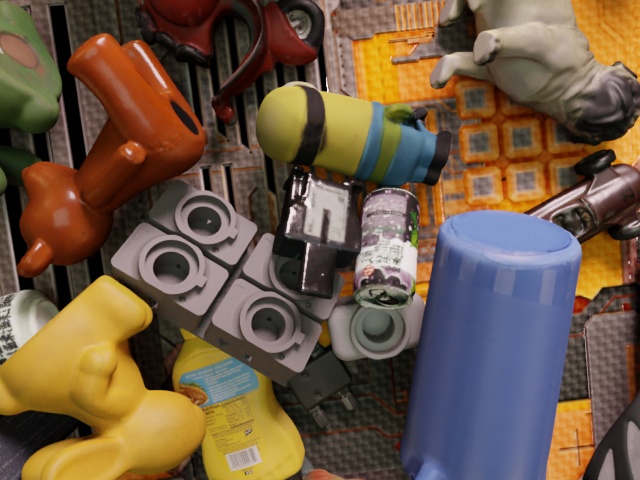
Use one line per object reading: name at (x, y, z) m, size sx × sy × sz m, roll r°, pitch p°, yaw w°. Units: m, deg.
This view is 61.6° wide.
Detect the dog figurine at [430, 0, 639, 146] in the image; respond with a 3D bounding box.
dog figurine at (0.220, -0.191, 0.504) m, size 0.190 × 0.121 × 0.172 m, roll 12°, pitch 97°, yaw -17°

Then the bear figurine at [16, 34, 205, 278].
bear figurine at (-0.202, -0.067, 0.470) m, size 0.196 × 0.120 × 0.131 m, roll -32°, pitch 104°, yaw 13°

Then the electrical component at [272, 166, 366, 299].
electrical component at (-0.001, -0.001, 0.479) m, size 0.075 × 0.047 × 0.119 m, roll 10°, pitch 67°, yaw -15°

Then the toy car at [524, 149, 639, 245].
toy car at (0.231, -0.011, 0.531) m, size 0.202 × 0.053 × 0.089 m, roll -28°, pitch 98°, yaw 0°

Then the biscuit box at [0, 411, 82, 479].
biscuit box at (-0.281, 0.174, 0.456) m, size 0.059 × 0.202 × 0.062 m, roll -15°, pitch 94°, yaw 2°

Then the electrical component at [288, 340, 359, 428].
electrical component at (-0.003, 0.142, 0.551) m, size 0.063 × 0.021 × 0.094 m, roll -31°, pitch 95°, yaw 2°

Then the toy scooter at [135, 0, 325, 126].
toy scooter at (-0.097, -0.188, 0.499) m, size 0.184 × 0.075 × 0.135 m, roll 27°, pitch 97°, yaw -7°

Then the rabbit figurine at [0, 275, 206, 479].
rabbit figurine at (-0.175, 0.137, 0.453) m, size 0.173 × 0.122 × 0.162 m, roll 47°, pitch 48°, yaw -16°

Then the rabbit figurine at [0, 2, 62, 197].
rabbit figurine at (-0.321, -0.115, 0.495) m, size 0.170 × 0.121 × 0.159 m, roll -30°, pitch 102°, yaw 19°

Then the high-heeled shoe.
high-heeled shoe at (0.317, 0.137, 0.551) m, size 0.145 × 0.086 × 0.248 m, roll -18°, pitch 76°, yaw 30°

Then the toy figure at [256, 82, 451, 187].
toy figure at (0.031, -0.096, 0.498) m, size 0.180 × 0.089 × 0.082 m, roll 15°, pitch 96°, yaw -4°

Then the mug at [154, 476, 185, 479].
mug at (-0.190, 0.289, 0.520) m, size 0.107 × 0.109 × 0.080 m, roll -14°, pitch 101°, yaw 13°

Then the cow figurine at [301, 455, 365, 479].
cow figurine at (-0.020, 0.307, 0.536) m, size 0.195 × 0.085 × 0.127 m, roll -38°, pitch 100°, yaw 3°
